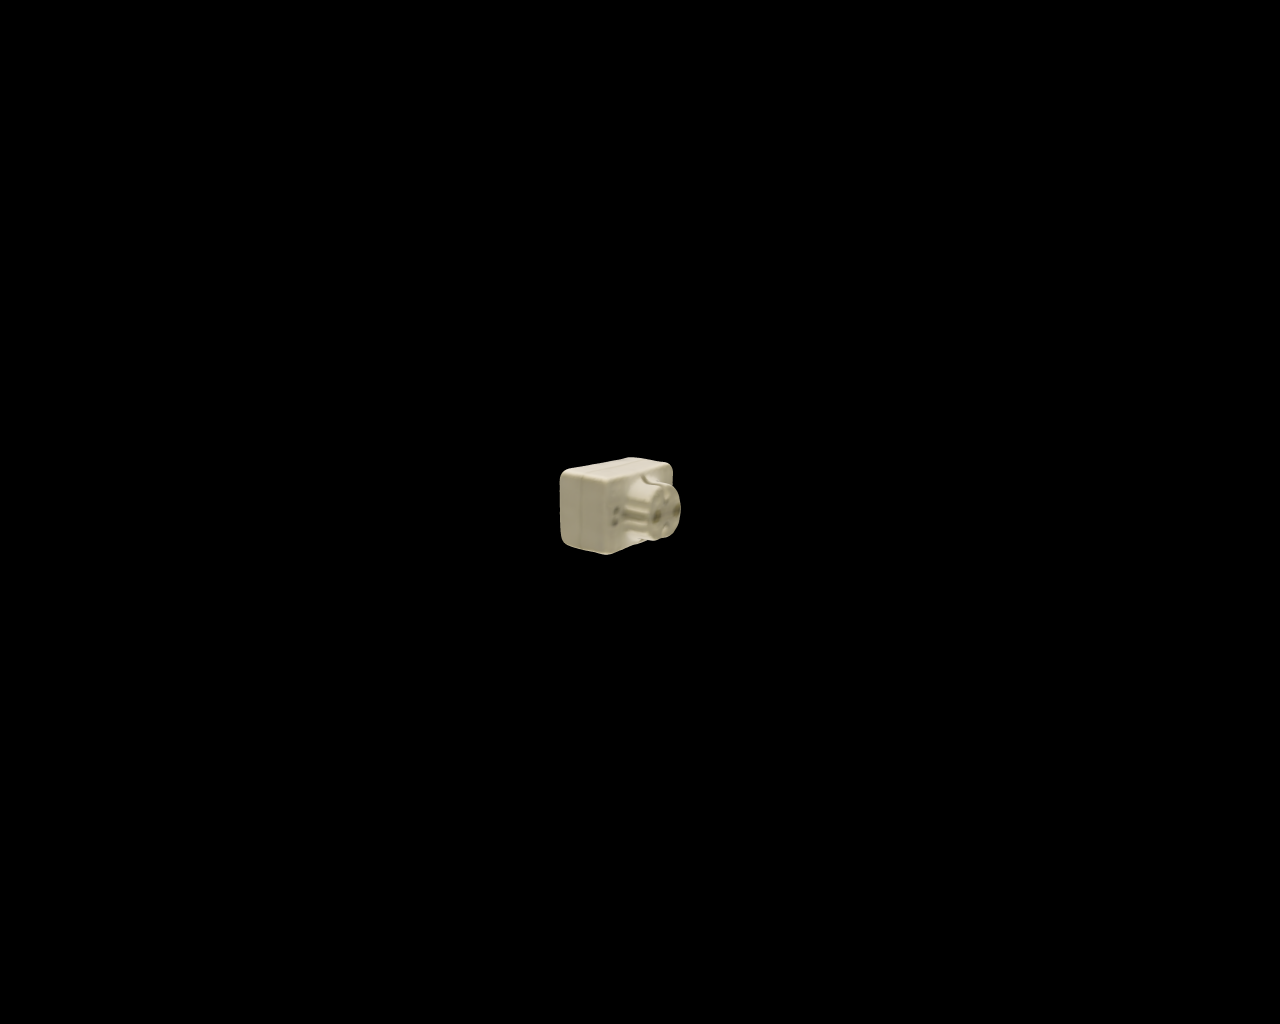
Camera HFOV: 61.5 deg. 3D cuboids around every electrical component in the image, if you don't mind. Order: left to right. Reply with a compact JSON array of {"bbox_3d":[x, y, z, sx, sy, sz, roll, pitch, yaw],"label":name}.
[{"bbox_3d":[0.001,-0.003,0.650,0.077,0.047,0.066,11,17,38],"label":"electrical component"}]
